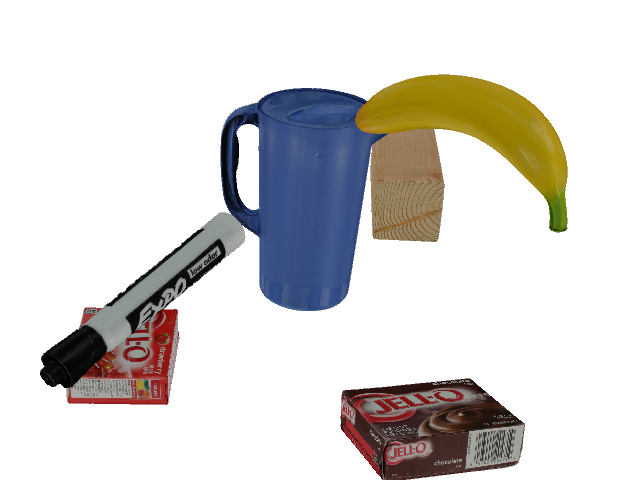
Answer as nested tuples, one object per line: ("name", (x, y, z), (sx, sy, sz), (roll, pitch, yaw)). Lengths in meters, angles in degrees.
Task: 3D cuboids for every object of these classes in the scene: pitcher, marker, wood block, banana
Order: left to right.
("marker", (-0.079, 0.026, 0.484), (0.020, 0.020, 0.120), (0, 32, 45))
("pitcher", (-0.022, -0.046, 1.228), (0.144, 0.243, 0.149), (-20, 36, -41))
("wood block", (0.118, -0.086, 1.494), (0.091, 0.090, 0.206), (3, 28, 0))
("banana", (0.095, -0.075, 0.709), (0.037, 0.070, 0.198), (15, 14, -44))

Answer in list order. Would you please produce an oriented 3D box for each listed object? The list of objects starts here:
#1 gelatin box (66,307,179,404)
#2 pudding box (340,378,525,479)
("gelatin box", (-0.145, 0.084, 0.795), (0.073, 0.030, 0.089), (1, 30, -2))
("pudding box", (0.081, 0.139, 0.798), (0.113, 0.039, 0.090), (-1, 16, -19))
